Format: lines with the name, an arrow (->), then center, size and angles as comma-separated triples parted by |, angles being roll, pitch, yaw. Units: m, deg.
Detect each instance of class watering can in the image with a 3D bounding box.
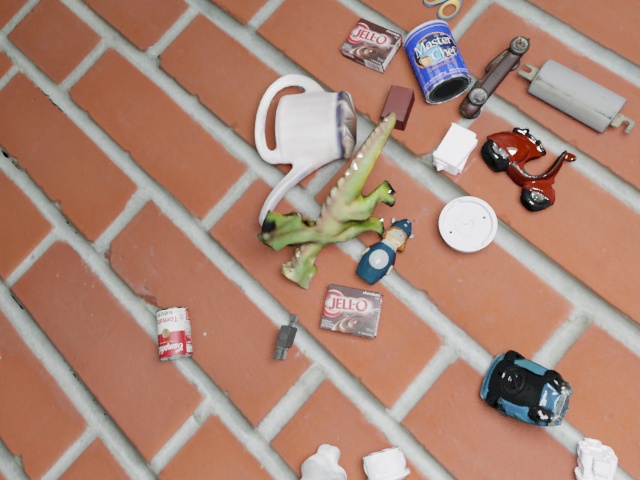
watering can -> -0.032, -0.200, 1.101 | 0.224, 0.103, 0.352 | -2, 75, 11

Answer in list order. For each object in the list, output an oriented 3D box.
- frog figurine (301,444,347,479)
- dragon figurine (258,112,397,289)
frog figurine -> -0.008, 0.467, 0.947 | 0.137, 0.120, 0.163 | -11, 39, 18
dragon figurine -> 0.003, -0.048, 0.945 | 0.245, 0.400, 0.124 | -24, 56, -25
